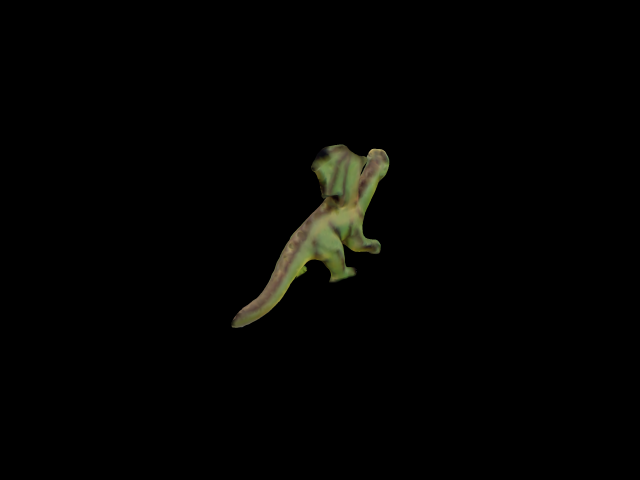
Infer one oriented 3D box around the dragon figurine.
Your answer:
[{"bbox_3d":[0.003,-0.043,0.850,0.123,0.237,0.417,20,36,31],"label":"dragon figurine"}]
